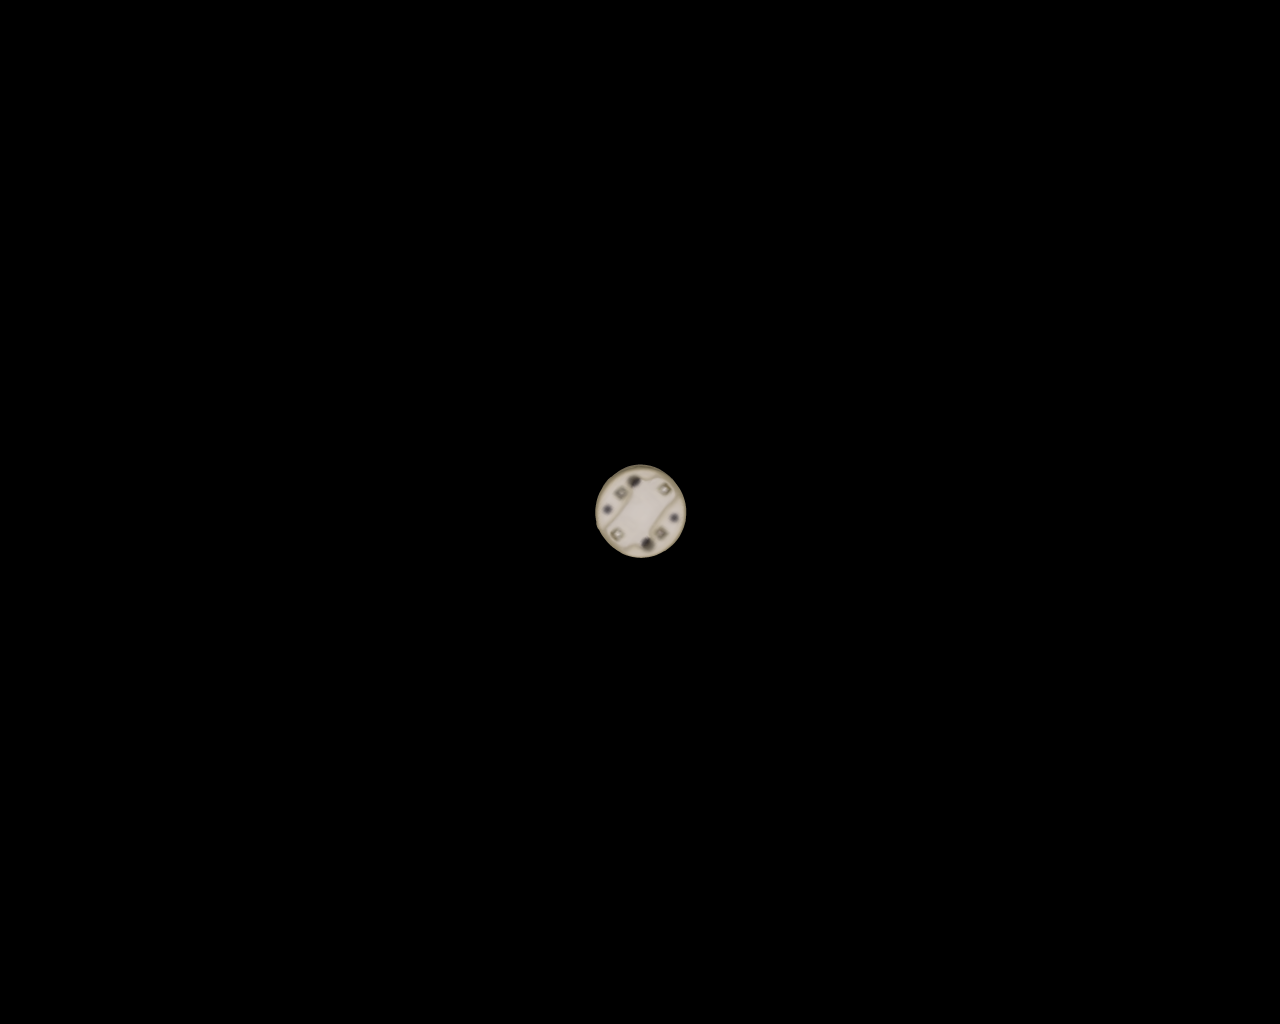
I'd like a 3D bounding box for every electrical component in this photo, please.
[{"bbox_3d":[0.001,-0.003,0.650,0.055,0.055,0.047,0,9,0],"label":"electrical component"}]
